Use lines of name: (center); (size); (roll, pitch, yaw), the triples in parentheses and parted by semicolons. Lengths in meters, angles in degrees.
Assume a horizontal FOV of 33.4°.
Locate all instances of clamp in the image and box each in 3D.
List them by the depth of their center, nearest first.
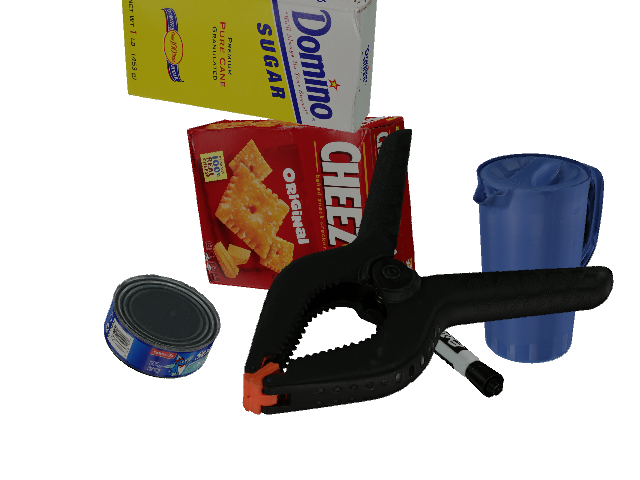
clamp: (0.033, 0.020, 0.584); (0.209, 0.036, 0.165); (-28, 55, -26)

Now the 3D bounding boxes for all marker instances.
marker: (0.093, 0.079, 0.784); (0.020, 0.020, 0.121); (0, 24, -32)

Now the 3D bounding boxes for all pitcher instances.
pitcher: (0.267, 0.020, 1.310); (0.149, 0.243, 0.145); (3, 24, 14)

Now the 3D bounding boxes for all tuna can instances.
tuna can: (-0.123, 0.067, 0.827); (0.086, 0.034, 0.086); (18, 31, -12)

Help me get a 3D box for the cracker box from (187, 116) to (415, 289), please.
cracker box: (-0.021, -0.034, 1.032); (0.214, 0.164, 0.071); (4, 17, 35)

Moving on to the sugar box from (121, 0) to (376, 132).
sugar box: (-0.051, -0.137, 0.756); (0.176, 0.093, 0.048); (12, 34, 16)
